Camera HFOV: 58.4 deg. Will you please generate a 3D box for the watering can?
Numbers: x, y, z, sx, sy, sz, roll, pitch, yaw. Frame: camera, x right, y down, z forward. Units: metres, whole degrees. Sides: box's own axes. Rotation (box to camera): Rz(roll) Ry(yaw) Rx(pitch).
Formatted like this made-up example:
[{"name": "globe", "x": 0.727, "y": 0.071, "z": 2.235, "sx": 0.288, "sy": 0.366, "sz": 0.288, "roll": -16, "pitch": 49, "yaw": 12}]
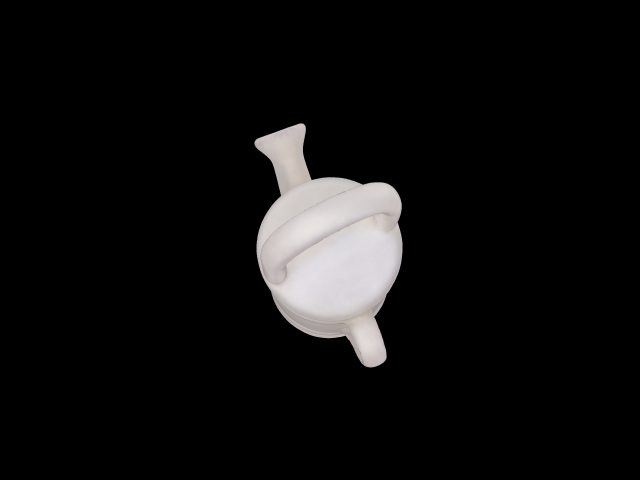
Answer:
[{"name": "watering can", "x": 0.002, "y": 0.002, "z": 0.400, "sx": 0.172, "sy": 0.194, "sz": 0.101, "roll": 44, "pitch": 79, "yaw": 11}]
